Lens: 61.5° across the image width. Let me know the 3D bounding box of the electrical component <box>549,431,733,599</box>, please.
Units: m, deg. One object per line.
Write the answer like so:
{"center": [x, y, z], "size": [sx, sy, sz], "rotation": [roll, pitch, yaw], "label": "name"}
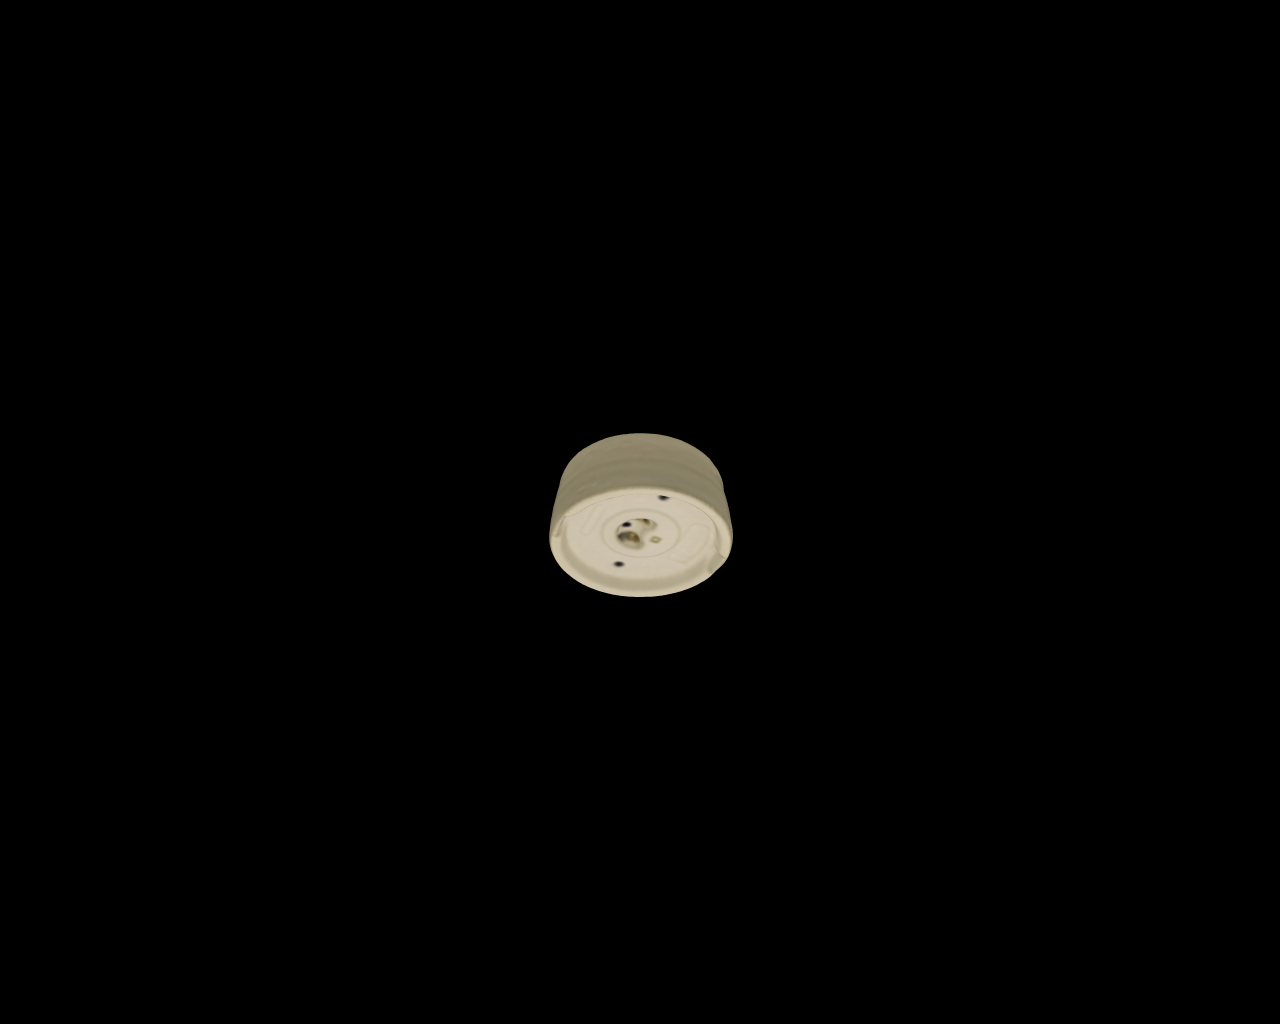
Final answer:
{"center": [0.001, -0.003, 0.650], "size": [0.108, 0.060, 0.108], "rotation": [0, -39, 0], "label": "electrical component"}
